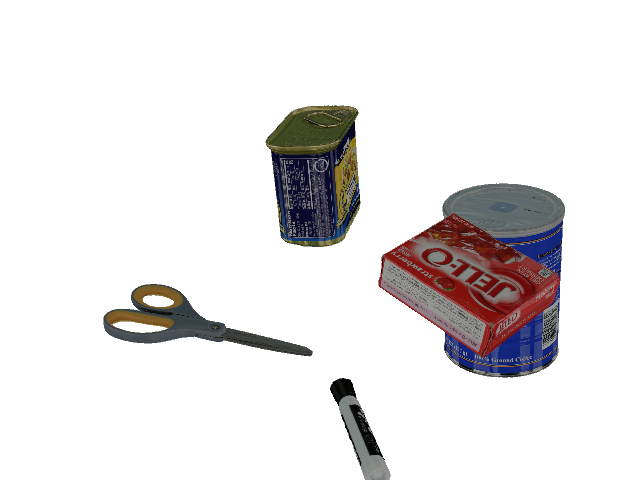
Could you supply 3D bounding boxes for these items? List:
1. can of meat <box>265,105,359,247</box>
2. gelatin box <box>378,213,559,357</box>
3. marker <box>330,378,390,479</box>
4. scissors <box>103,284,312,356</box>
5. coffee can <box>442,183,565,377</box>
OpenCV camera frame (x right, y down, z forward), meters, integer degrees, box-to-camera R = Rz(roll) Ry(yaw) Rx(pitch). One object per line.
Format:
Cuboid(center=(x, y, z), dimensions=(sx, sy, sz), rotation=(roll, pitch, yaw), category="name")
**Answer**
Cuboid(center=(-0.002, -0.052, 0.846), dimensions=(0.057, 0.084, 0.102), rotation=(1, 24, 15), category="can of meat")
Cuboid(center=(0.093, 0.026, 0.675), dimensions=(0.089, 0.030, 0.073), rotation=(34, 45, 31), category="gelatin box")
Cuboid(center=(0.029, 0.144, 0.824), dimensions=(0.020, 0.020, 0.121), rotation=(0, 27, -14), category="marker")
Cuboid(center=(-0.108, 0.077, 1.039), dimensions=(0.201, 0.016, 0.096), rotation=(3, 32, -1), category="scissors")
Cuboid(center=(0.159, 0.033, 0.934), dimensions=(0.103, 0.140, 0.103), rotation=(-3, 25, 1), category="coffee can")
